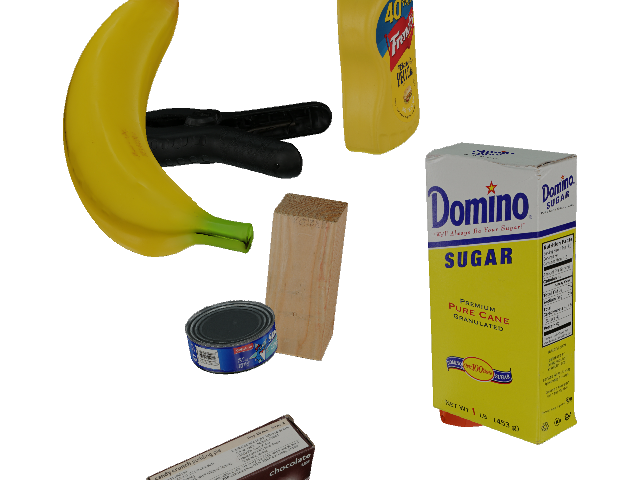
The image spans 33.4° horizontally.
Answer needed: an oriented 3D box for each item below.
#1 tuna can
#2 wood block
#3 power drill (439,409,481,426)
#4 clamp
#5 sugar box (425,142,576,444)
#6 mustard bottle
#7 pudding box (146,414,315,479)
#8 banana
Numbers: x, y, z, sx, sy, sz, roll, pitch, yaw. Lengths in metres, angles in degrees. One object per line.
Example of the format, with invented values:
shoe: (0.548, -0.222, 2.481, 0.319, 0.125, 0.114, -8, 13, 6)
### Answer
tuna can: (-0.084, 0.091, 1.013, 0.086, 0.034, 0.086, -6, 25, 2)
wood block: (-0.023, 0.049, 1.486, 0.090, 0.206, 0.090, 10, 22, 8)
power drill: (0.162, 0.106, 1.161, 0.057, 0.188, 0.184, 4, 25, 4)
clamp: (-0.075, -0.080, 0.792, 0.172, 0.039, 0.120, 8, 20, 19)
sugar box: (0.113, 0.031, 0.674, 0.048, 0.176, 0.094, -18, 19, -38)
mustard bottle: (0.049, -0.177, 0.910, 0.058, 0.192, 0.096, 11, 34, 27)
pudding box: (-0.062, 0.176, 0.720, 0.113, 0.090, 0.039, -22, 50, -30)
banana: (-0.085, -0.055, 0.495, 0.069, 0.037, 0.198, -5, 46, -17)
